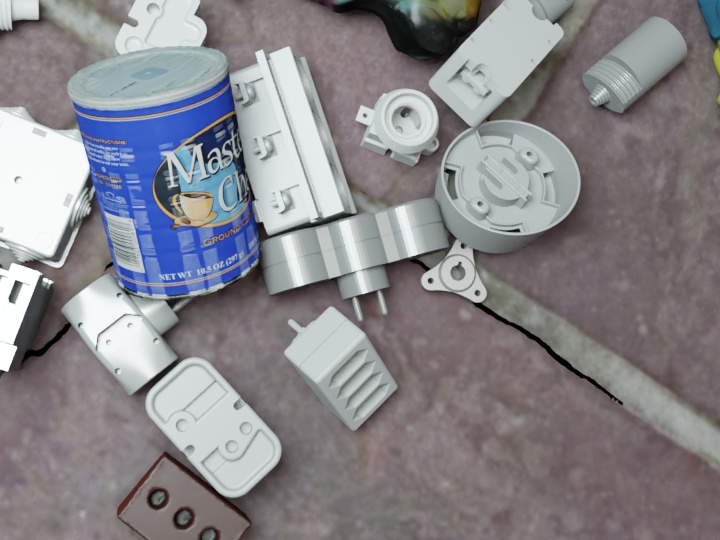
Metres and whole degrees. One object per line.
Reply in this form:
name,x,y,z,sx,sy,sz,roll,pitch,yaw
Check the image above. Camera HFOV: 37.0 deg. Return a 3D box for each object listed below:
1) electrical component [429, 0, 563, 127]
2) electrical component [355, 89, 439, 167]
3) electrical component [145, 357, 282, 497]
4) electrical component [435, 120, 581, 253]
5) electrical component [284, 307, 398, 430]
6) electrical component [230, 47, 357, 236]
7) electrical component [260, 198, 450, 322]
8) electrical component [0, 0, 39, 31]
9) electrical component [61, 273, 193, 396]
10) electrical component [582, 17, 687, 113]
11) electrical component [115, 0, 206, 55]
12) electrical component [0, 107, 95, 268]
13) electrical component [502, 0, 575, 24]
electrical component,0.099,-0.155,0.797,0.050,0.056,0.089,44,59,-3
electrical component,0.031,-0.106,0.797,0.066,0.055,0.048,21,81,-7
electrical component,-0.103,0.108,0.751,0.054,0.059,0.095,-42,92,-11
electrical component,0.106,-0.062,0.797,0.099,0.064,0.099,3,70,-9
electrical component,-0.024,0.061,0.767,0.047,0.083,0.076,-44,54,-10
electrical component,-0.055,-0.089,0.776,0.063,0.079,0.121,-19,87,11
electrical component,0.000,0.000,0.783,0.138,0.052,0.073,-15,87,-11
electrical component,-0.261,-0.188,0.764,0.062,0.048,0.048,-2,84,-16
electrical component,-0.155,0.034,0.758,0.079,0.043,0.077,-39,91,-12
electrical component,0.210,-0.155,0.838,0.081,0.043,0.043,-40,92,-11
electrical component,-0.142,-0.159,0.773,0.058,0.057,0.078,26,81,-6
electrical component,-0.236,-0.059,0.752,0.100,0.048,0.099,22,82,-7
electrical component,0.138,-0.205,0.834,0.046,0.040,0.040,-39,91,-17
